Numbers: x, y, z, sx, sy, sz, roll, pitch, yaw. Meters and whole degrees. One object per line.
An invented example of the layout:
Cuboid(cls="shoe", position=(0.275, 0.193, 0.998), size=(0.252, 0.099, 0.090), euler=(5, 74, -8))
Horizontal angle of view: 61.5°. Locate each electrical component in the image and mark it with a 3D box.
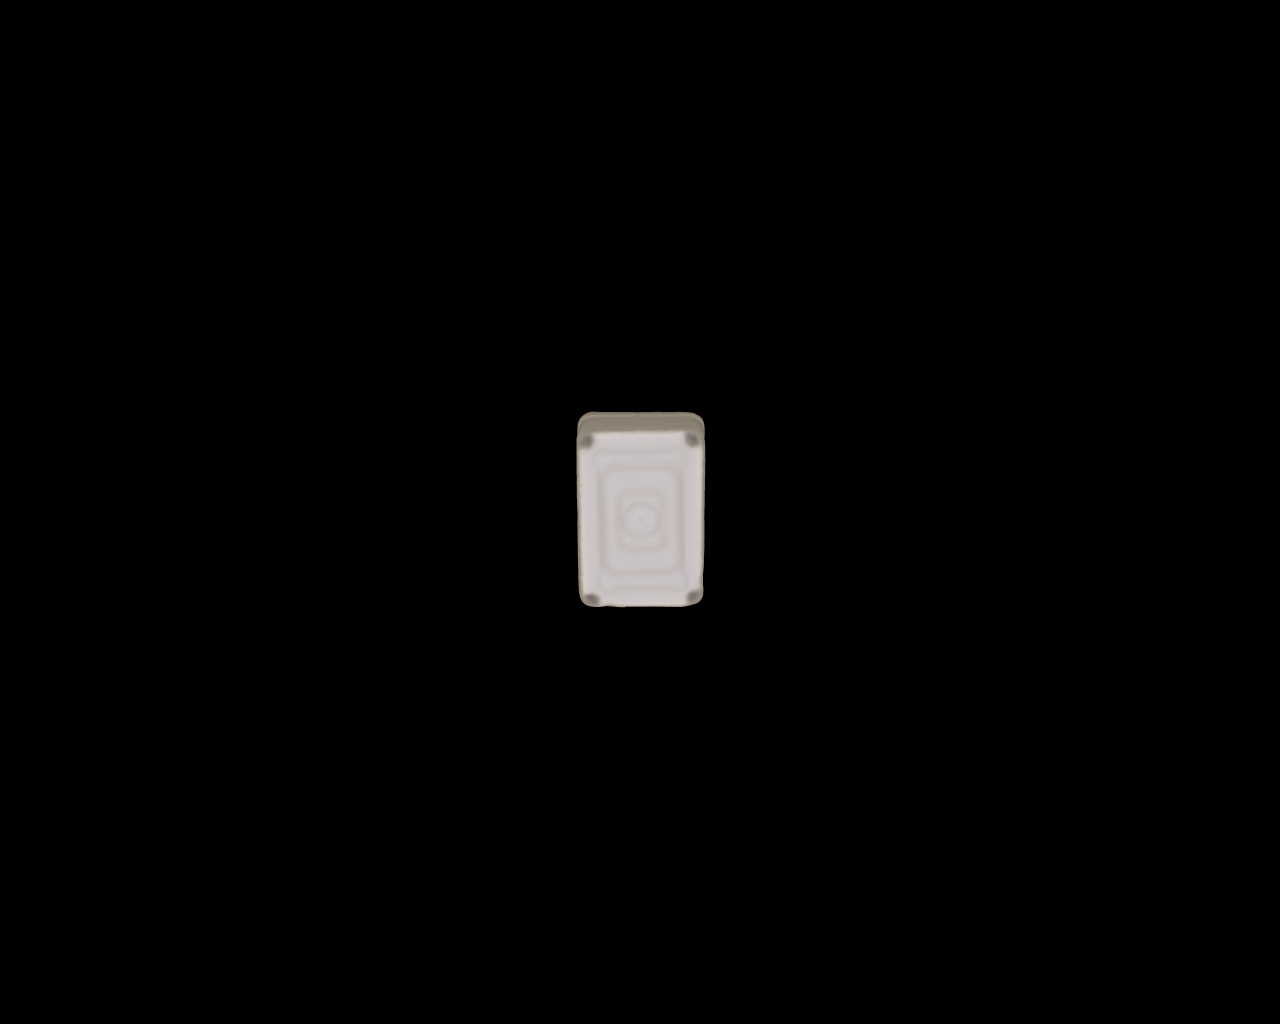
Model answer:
Cuboid(cls="electrical component", position=(0.001, -0.003, 0.650), size=(0.078, 0.113, 0.057), euler=(0, 16, 0))
